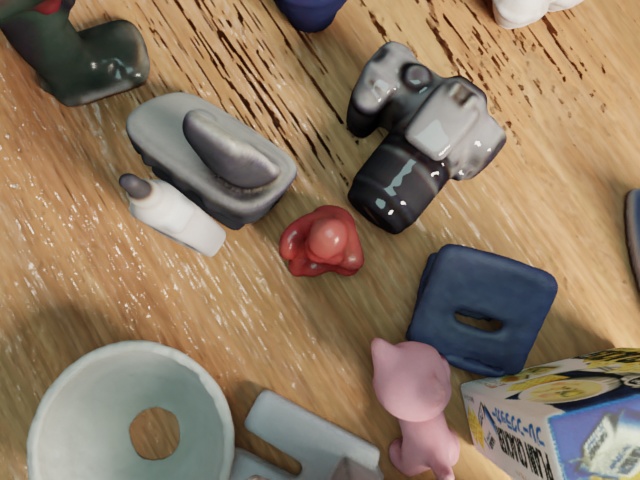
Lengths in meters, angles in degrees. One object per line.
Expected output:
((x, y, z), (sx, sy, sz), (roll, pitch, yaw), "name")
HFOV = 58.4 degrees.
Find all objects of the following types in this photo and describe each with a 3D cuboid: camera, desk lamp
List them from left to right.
((0.012, 0.210, 0.410), (0.203, 0.213, 0.118), (27, 82, 4), "desk lamp")
((0.075, -0.086, 0.514), (0.143, 0.101, 0.137), (38, 83, 6), "camera")

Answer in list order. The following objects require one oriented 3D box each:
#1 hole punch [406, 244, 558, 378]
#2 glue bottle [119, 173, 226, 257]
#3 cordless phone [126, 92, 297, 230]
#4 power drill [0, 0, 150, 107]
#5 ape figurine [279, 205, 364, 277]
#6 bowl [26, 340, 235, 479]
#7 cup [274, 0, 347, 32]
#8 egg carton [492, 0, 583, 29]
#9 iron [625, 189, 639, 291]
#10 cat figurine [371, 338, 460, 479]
((0.137, 0.063, 0.495), (0.108, 0.091, 0.101), (17, 81, 3), "hole punch")
((-0.127, -0.025, 0.468), (0.078, 0.173, 0.037), (28, 82, 5), "glue bottle")
((-0.097, -0.085, 0.471), (0.147, 0.185, 0.094), (31, 82, 5), "cordless phone")
((-0.220, -0.196, 0.477), (0.229, 0.208, 0.075), (-20, 81, -3), "power drill")
((0.005, 0.002, 0.504), (0.078, 0.092, 0.076), (33, 83, 5), "ape figurine")
((-0.150, 0.169, 0.487), (0.167, 0.075, 0.167), (0, 81, 0), "bowl")
((0.004, -0.238, 0.541), (0.117, 0.095, 0.092), (17, 81, 3), "cup")
((0.196, -0.286, 0.561), (0.107, 0.069, 0.150), (-25, 82, -4), "egg carton")
((0.361, 0.053, 0.471), (0.118, 0.141, 0.258), (-30, 82, -4), "iron")
((0.082, 0.137, 0.470), (0.067, 0.118, 0.128), (-16, 81, -2), "cat figurine")
